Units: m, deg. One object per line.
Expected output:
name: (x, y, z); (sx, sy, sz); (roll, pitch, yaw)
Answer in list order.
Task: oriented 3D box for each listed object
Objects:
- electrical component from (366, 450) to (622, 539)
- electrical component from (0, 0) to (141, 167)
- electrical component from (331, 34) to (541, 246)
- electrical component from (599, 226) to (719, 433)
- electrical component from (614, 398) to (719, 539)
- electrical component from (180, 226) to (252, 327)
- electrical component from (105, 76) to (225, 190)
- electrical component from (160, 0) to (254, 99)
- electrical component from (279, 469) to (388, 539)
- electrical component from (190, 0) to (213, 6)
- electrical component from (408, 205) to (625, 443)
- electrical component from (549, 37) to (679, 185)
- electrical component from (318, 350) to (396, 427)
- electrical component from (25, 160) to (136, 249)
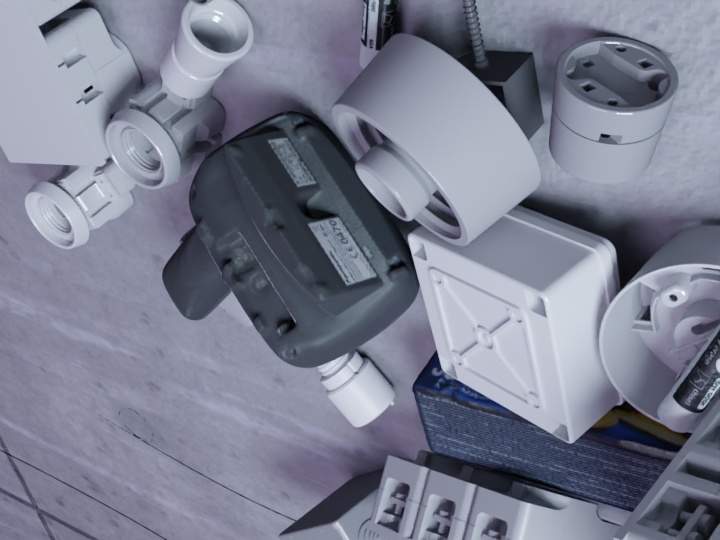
electrical component: (0.087, 0.165, 0.706); (0.089, 0.061, 0.150); (20, 172, -31)
electrical component: (-0.224, -0.165, 0.715); (0.105, 0.060, 0.186); (7, 130, 38)
electrical component: (0.032, -0.060, 0.551); (0.108, 0.060, 0.108); (44, 172, 8)
electrical component: (0.178, 0.029, 0.539); (0.099, 0.064, 0.099); (24, 139, 23)
electrical component: (0.195, 0.168, 0.522); (0.060, 0.105, 0.186); (12, 133, 45)
electrical component: (-0.077, -0.006, 0.751); (0.079, 0.043, 0.077); (-17, 114, 49)
electrical component: (-0.129, -0.089, 0.706); (0.058, 0.057, 0.078); (34, 142, 11)
electrical component: (-0.096, -0.132, 0.650); (0.044, 0.044, 0.065); (47, 148, -5)
electrical component: (-0.001, 0.198, 0.837); (0.100, 0.100, 0.048); (-30, 91, 52)
electrical component: (-0.066, -0.199, 0.542); (0.078, 0.057, 0.113); (48, 143, -6)
electrical component: (0.089, 0.024, 0.599); (0.109, 0.056, 0.108); (27, 143, 46)
electrical component: (0.116, -0.073, 0.504); (0.055, 0.055, 0.047); (26, 143, 21)
electrical component: (-0.009, 0.077, 0.773); (0.078, 0.040, 0.040); (50, 142, -10)
electrical component: (-0.216, -0.053, 0.820); (0.078, 0.057, 0.058); (-9, 120, 46)
